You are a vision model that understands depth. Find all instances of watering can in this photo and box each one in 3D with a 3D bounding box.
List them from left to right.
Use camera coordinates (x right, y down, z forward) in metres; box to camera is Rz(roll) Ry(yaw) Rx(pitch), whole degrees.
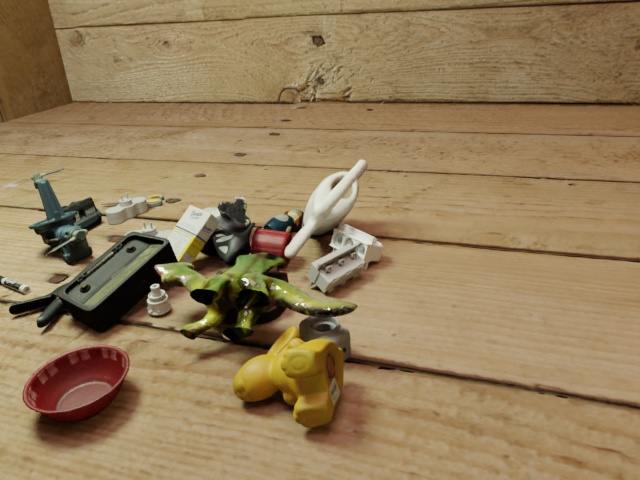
[{"bbox_3d":[0.004,-0.065,1.299,0.104,0.221,0.353,39,67,1],"label":"watering can"}]

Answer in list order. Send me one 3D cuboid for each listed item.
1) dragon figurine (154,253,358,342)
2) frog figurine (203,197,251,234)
[{"bbox_3d":[-0.129,0.079,0.994,0.410,0.120,0.248,0,27,6],"label":"dragon figurine"},{"bbox_3d":[-0.270,-0.042,1.406,0.157,0.122,0.140,-31,17,36],"label":"frog figurine"}]
